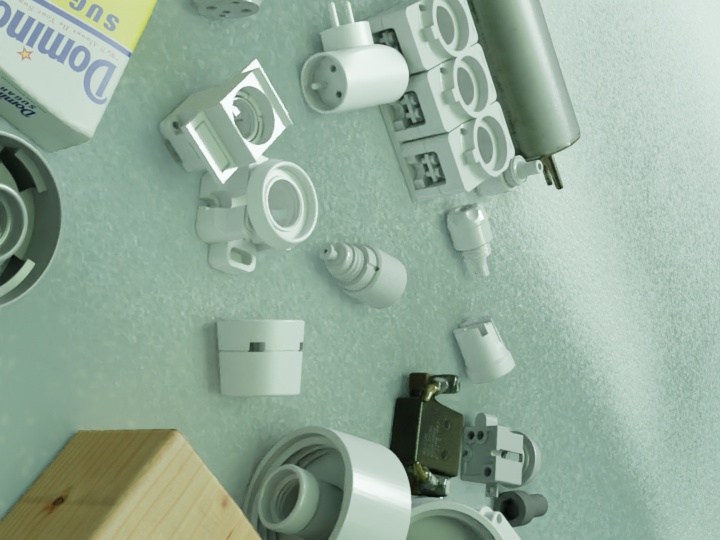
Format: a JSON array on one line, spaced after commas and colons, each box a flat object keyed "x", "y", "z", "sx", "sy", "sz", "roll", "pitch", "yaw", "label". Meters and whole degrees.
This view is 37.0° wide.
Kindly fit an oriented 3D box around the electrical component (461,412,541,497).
[{"x": 0.117, "y": 0.155, "z": 0.893, "sx": 0.055, "sy": 0.048, "sz": 0.066, "roll": 18, "pitch": 70, "yaw": -40, "label": "electrical component"}]

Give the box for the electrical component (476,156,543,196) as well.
[{"x": 0.129, "y": -0.085, "z": 0.934, "sx": 0.035, "sy": 0.061, "sz": 0.035, "roll": 12, "pitch": 75, "yaw": -50, "label": "electrical component"}]

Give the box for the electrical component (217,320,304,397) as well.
[{"x": -0.063, "y": 0.055, "z": 0.681, "sx": 0.055, "sy": 0.055, "sz": 0.047, "roll": 5, "pitch": 84, "yaw": -51, "label": "electrical component"}]

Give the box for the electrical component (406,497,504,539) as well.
[{"x": 0.055, "y": 0.211, "z": 0.748, "sx": 0.108, "sy": 0.060, "sz": 0.108, "roll": 2, "pitch": 75, "yaw": -7, "label": "electrical component"}]

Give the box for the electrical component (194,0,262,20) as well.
[{"x": -0.087, "y": -0.196, "z": 0.700, "sx": 0.045, "sy": 0.045, "sz": 0.055, "roll": 2, "pitch": 83, "yaw": -51, "label": "electrical component"}]

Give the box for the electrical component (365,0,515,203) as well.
[{"x": 0.065, "y": -0.143, "z": 0.865, "sx": 0.089, "sy": 0.062, "sz": 0.150, "roll": -38, "pitch": 113, "yaw": -47, "label": "electrical component"}]

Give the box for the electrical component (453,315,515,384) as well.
[{"x": 0.102, "y": 0.066, "z": 0.894, "sx": 0.040, "sy": 0.040, "sz": 0.046, "roll": -34, "pitch": 105, "yaw": -48, "label": "electrical component"}]

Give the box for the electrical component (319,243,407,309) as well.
[{"x": 0.000, "y": 0.000, "z": 0.777, "sx": 0.078, "sy": 0.040, "sz": 0.040, "roll": 28, "pitch": 63, "yaw": -45, "label": "electrical component"}]

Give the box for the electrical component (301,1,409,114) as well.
[{"x": -0.007, "y": -0.158, "z": 0.793, "sx": 0.077, "sy": 0.043, "sz": 0.079, "roll": -20, "pitch": 99, "yaw": -50, "label": "electrical component"}]

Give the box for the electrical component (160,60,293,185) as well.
[{"x": -0.085, "y": -0.090, "z": 0.669, "sx": 0.042, "sy": 0.064, "sz": 0.081, "roll": 59, "pitch": 44, "yaw": -24, "label": "electrical component"}]

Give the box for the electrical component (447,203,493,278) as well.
[{"x": 0.095, "y": -0.023, "z": 0.904, "sx": 0.035, "sy": 0.035, "sz": 0.061, "roll": -35, "pitch": 112, "yaw": -48, "label": "electrical component"}]

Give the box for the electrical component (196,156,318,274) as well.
[{"x": -0.065, "y": -0.040, "z": 0.691, "sx": 0.058, "sy": 0.057, "sz": 0.078, "roll": 21, "pitch": 68, "yaw": -47, "label": "electrical component"}]

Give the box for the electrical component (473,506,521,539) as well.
[{"x": 0.096, "y": 0.245, "z": 0.841, "sx": 0.113, "sy": 0.057, "sz": 0.078, "roll": 54, "pitch": 46, "yaw": -30, "label": "electrical component"}]

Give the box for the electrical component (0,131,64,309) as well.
[{"x": -0.200, "y": -0.028, "z": 0.535, "sx": 0.099, "sy": 0.064, "sz": 0.099, "roll": -15, "pitch": 110, "yaw": -48, "label": "electrical component"}]

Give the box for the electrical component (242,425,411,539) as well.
[{"x": -0.028, "y": 0.149, "z": 0.668, "sx": 0.060, "sy": 0.108, "sz": 0.108, "roll": 32, "pitch": 60, "yaw": -37, "label": "electrical component"}]
